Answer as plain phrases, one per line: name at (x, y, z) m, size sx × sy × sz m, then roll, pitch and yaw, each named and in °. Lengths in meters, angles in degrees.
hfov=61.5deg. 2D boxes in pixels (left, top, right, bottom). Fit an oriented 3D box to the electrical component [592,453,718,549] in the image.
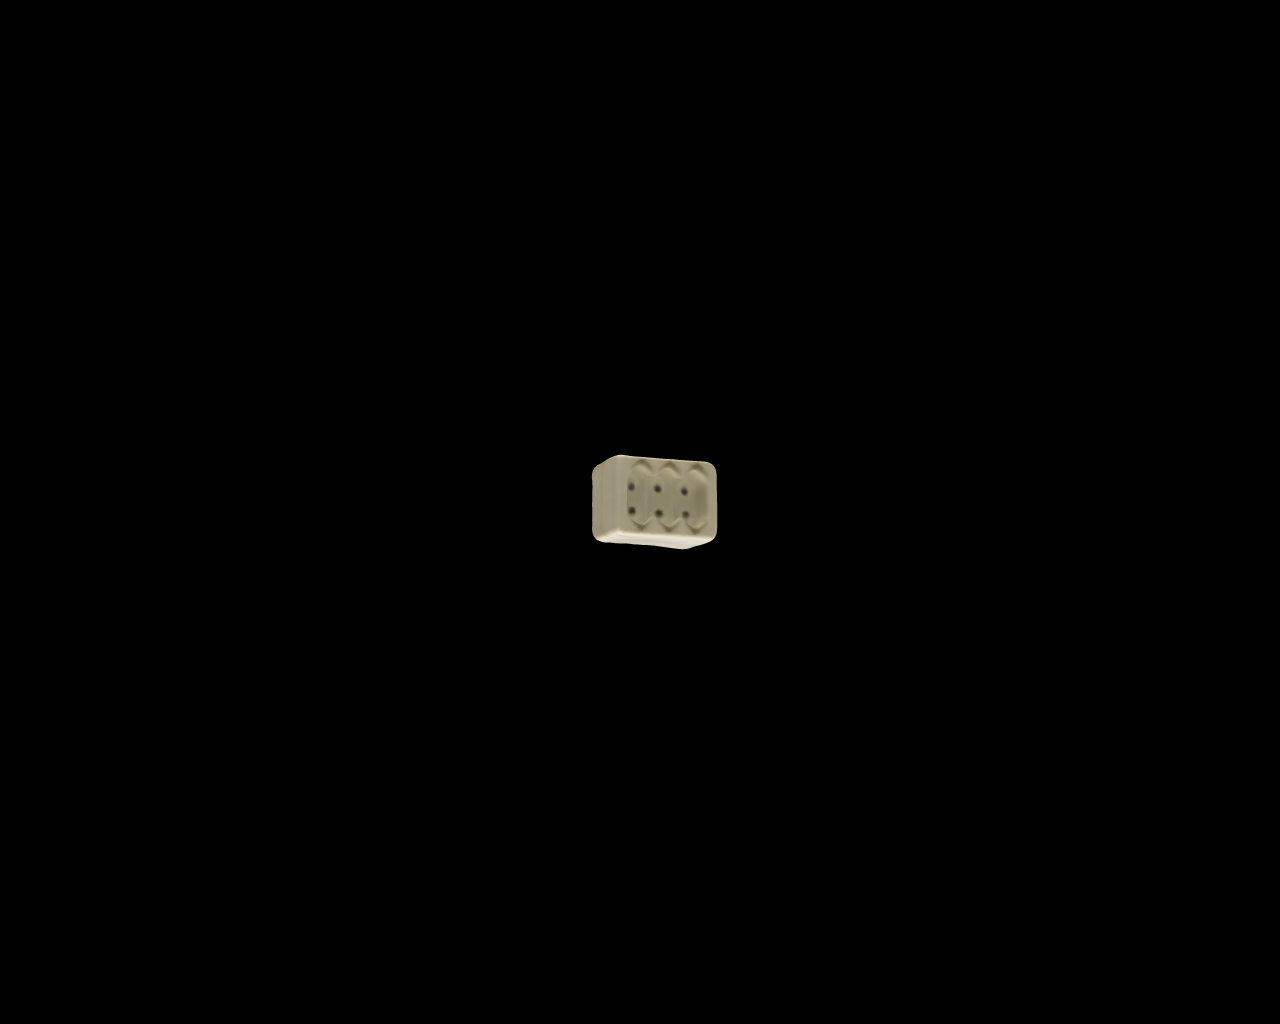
electrical component at (0.001, -0.003, 0.650) m, size 0.066 × 0.047 × 0.076 m, roll 5°, pitch -11°, yaw -24°
